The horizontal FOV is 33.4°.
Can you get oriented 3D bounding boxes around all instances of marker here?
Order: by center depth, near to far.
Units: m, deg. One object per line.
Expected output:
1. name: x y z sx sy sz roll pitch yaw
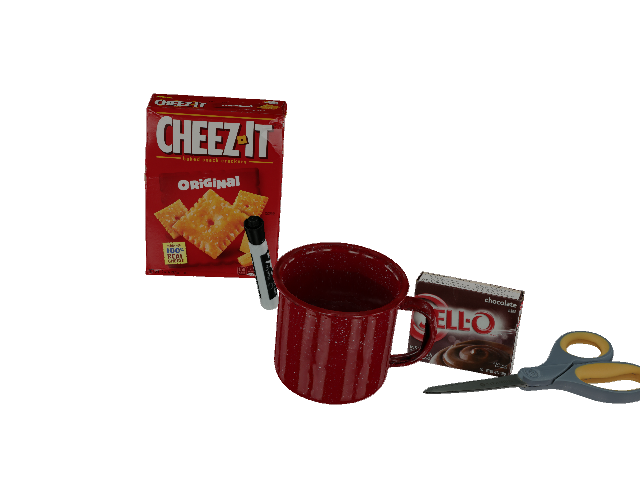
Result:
1. marker: -0.056 0.021 1.017 0.020 0.020 0.121 0 -43 8

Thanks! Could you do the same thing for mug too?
1. mug: 0.022 0.060 0.743 0.117 0.081 0.093 5 30 -2

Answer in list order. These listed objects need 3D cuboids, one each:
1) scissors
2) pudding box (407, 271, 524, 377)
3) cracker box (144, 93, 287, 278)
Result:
1. scissors: 0.176 0.104 0.889 0.201 0.016 0.096 5 29 -8
2. pudding box: 0.151 0.088 1.120 0.113 0.090 0.039 9 21 12
3. cracker box: -0.128 -0.062 1.291 0.164 0.214 0.072 3 22 -3
